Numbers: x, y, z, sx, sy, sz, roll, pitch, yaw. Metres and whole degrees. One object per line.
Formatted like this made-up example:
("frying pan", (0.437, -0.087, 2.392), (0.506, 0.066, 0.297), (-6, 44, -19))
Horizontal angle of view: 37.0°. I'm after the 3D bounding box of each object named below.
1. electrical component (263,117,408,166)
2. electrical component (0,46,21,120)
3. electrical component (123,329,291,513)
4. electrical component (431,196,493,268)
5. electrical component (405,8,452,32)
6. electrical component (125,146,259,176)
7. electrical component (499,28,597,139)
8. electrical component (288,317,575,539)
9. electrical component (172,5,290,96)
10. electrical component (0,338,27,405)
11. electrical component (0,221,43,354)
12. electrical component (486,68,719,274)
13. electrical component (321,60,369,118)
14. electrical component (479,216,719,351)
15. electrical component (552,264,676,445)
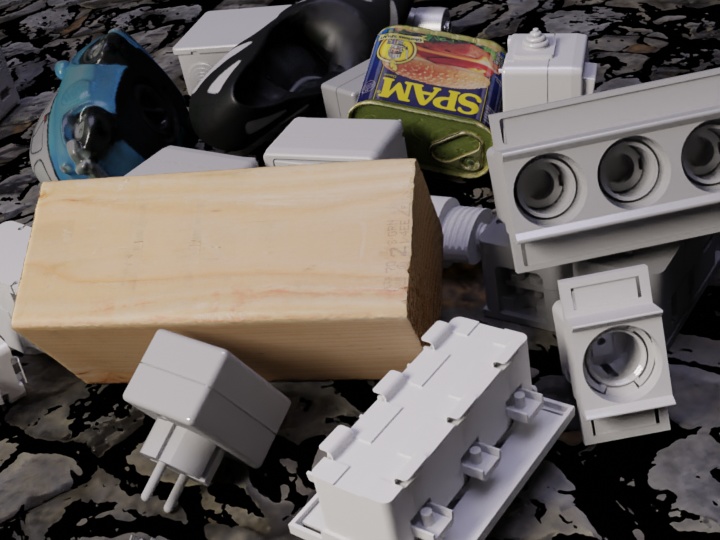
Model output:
("electrical component", (-0.021, -0.061, 0.716), (0.096, 0.061, 0.061), (5, 36, 23))
("electrical component", (-0.404, -0.174, 0.981), (0.150, 0.089, 0.061), (-2, 34, 14))
("electrical component", (-0.082, 0.080, 0.524), (0.047, 0.065, 0.076), (14, 69, 34))
("electrical component", (0.046, -0.023, 0.655), (0.081, 0.043, 0.043), (7, 37, 26))
("electrical component", (0.048, -0.214, 0.951), (0.065, 0.044, 0.044), (6, 36, 17))
("electrical component", (-0.111, -0.043, 0.717), (0.096, 0.061, 0.061), (12, 40, 32))
("electrical component", (0.128, -0.117, 0.723), (0.061, 0.096, 0.061), (3, 35, 14))
("electrical component", (0.033, 0.079, 0.484), (0.079, 0.063, 0.121), (14, 41, 34))
("electrical component", (-0.106, -0.195, 0.959), (0.100, 0.048, 0.099), (0, 34, 17))
("electrical component", (-0.229, 0.063, 0.609), (0.064, 0.042, 0.081), (-29, 37, -31))
("electrical component", (-0.201, 0.013, 0.663), (0.089, 0.055, 0.050), (17, 42, 36))
("electrical component", (0.128, -0.051, 0.537), (0.121, 0.078, 0.063), (-12, 11, -1))
("electrical component", (0.028, -0.129, 0.818), (0.083, 0.047, 0.076), (-34, 39, -30))
("electrical component", (0.159, -0.039, 0.628), (0.105, 0.060, 0.186), (12, 40, 32))
("electrical component", (0.119, 0.038, 0.517), (0.042, 0.081, 0.064), (-10, 10, 2))
